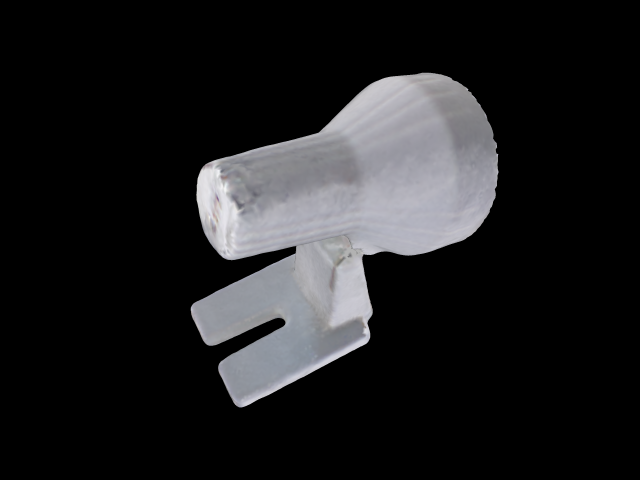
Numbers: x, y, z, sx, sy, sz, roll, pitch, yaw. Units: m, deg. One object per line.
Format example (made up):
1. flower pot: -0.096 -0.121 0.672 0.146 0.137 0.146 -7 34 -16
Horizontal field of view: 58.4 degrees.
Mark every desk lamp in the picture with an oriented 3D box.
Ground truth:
1. desk lamp: 0.004 0.001 0.400 0.203 0.214 0.117 -26 60 -16
